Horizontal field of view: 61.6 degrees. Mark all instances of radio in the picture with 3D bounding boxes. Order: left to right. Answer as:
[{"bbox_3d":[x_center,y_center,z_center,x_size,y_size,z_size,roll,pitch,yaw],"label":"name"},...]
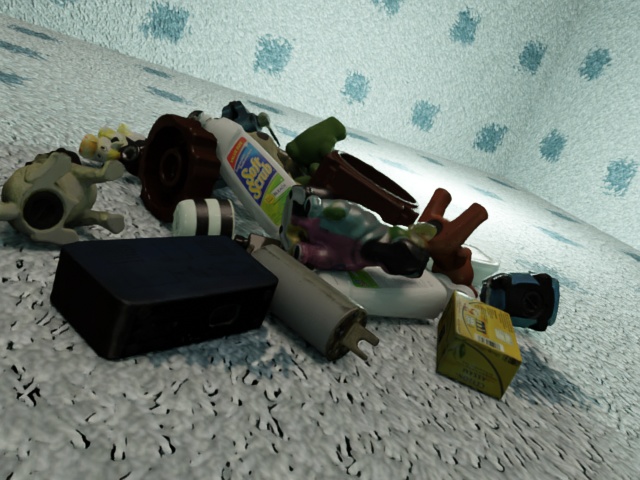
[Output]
[{"bbox_3d":[-0.166,0.055,0.617,0.131,0.073,0.229,34,24,33],"label":"radio"}]

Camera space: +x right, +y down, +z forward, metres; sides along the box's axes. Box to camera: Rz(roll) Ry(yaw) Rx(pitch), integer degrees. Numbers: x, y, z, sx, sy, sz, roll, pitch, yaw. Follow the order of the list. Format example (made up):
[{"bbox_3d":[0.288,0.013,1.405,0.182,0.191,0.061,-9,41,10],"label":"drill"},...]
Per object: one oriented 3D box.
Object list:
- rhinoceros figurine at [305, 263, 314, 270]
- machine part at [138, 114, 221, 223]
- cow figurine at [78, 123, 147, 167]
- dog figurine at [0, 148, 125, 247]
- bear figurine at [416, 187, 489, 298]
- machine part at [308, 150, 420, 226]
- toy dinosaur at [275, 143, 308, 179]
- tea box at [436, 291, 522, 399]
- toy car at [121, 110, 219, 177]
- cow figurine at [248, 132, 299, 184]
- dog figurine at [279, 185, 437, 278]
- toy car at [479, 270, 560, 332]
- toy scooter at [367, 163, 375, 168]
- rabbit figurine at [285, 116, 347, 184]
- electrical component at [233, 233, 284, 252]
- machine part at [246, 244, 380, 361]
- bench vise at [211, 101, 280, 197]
[{"bbox_3d":[0.047,0.026,0.940,0.190,0.073,0.112,15,10,-13],"label":"rhinoceros figurine"},{"bbox_3d":[-0.231,-0.114,0.878,0.056,0.179,0.180,5,24,-47],"label":"machine part"},{"bbox_3d":[-0.383,-0.169,1.029,0.098,0.068,0.167,28,19,1],"label":"cow figurine"},{"bbox_3d":[-0.378,-0.067,0.724,0.191,0.121,0.172,16,9,35],"label":"dog figurine"},{"bbox_3d":[0.251,0.016,0.996,0.120,0.132,0.195,32,-10,44],"label":"bear figurine"},{"bbox_3d":[0.085,-0.082,0.994,0.201,0.087,0.201,32,17,2],"label":"machine part"},{"bbox_3d":[-0.048,-0.138,1.245,0.199,0.105,0.471,30,31,12],"label":"toy dinosaur"},{"bbox_3d":[0.228,0.146,0.787,0.098,0.068,0.169,24,17,8],"label":"tea box"},{"bbox_3d":[-0.268,-0.176,0.989,0.053,0.202,0.089,67,9,26],"label":"toy car"},{"bbox_3d":[-0.091,-0.117,1.026,0.127,0.085,0.195,-20,80,-34],"label":"cow figurine"},{"bbox_3d":[0.062,-0.005,0.810,0.219,0.108,0.192,12,13,-19],"label":"dog figurine"},{"bbox_3d":[0.358,0.110,1.005,0.162,0.109,0.103,3,0,-16],"label":"toy car"},{"bbox_3d":[0.124,-0.107,1.323,0.183,0.075,0.135,60,-3,-6],"label":"toy scooter"},{"bbox_3d":[0.016,-0.157,1.141,0.170,0.121,0.159,53,44,5],"label":"rabbit figurine"},{"bbox_3d":[-0.089,0.026,0.832,0.102,0.045,0.078,11,49,-22],"label":"electrical component"},{"bbox_3d":[-0.025,0.077,0.698,0.243,0.079,0.079,33,22,32],"label":"machine part"},{"bbox_3d":[-0.203,-0.183,1.124,0.224,0.128,0.241,-9,47,4],"label":"bench vise"}]
